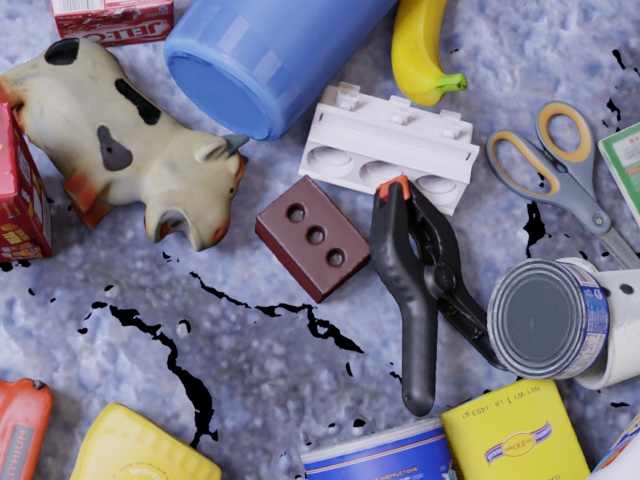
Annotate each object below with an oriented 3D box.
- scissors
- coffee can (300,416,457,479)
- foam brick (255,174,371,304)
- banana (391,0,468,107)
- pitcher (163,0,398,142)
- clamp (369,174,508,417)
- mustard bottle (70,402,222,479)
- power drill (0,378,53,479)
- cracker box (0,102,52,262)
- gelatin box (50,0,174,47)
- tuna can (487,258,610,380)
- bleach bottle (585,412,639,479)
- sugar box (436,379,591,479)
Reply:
[{"bbox_3d":[0.223,-0.033,0.845,0.202,0.016,0.096,36,77,2],"label":"scissors"},{"bbox_3d":[0.053,0.202,0.734,0.102,0.103,0.140,-14,80,-9],"label":"coffee can"},{"bbox_3d":[-0.005,0.001,0.796,0.053,0.051,0.078,-41,85,-12],"label":"foam brick"},{"bbox_3d":[0.086,-0.165,0.825,0.070,0.037,0.197,-23,44,29],"label":"banana"},{"bbox_3d":[-0.013,-0.197,0.793,0.145,0.149,0.242,38,73,-8],"label":"pitcher"},{"bbox_3d":[0.074,0.040,0.770,0.120,0.039,0.171,-30,92,-49],"label":"clamp"},{"bbox_3d":[-0.156,0.215,0.732,0.096,0.058,0.191,36,78,-13],"label":"mustard bottle"},{"bbox_3d":[-0.286,0.140,0.715,0.187,0.057,0.184,18,78,-17],"label":"power drill"},{"bbox_3d":[-0.299,-0.026,0.715,0.213,0.164,0.072,-6,77,-7],"label":"cracker box"},{"bbox_3d":[-0.155,-0.172,0.806,0.089,0.073,0.030,-8,80,-8],"label":"gelatin box"},{"bbox_3d":[0.162,0.057,0.757,0.033,0.086,0.086,8,75,-40],"label":"tuna can"},{"bbox_3d":[0.234,0.149,0.731,0.250,0.103,0.068,-37,77,-30],"label":"bleach bottle"},{"bbox_3d":[0.155,0.195,0.775,0.093,0.048,0.176,-20,80,-11],"label":"sugar box"}]
